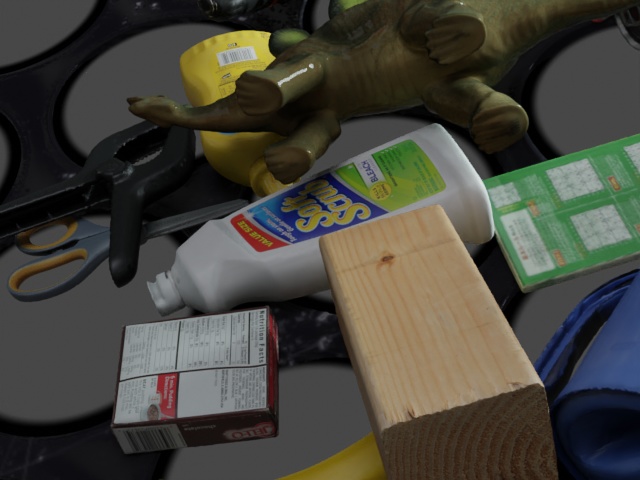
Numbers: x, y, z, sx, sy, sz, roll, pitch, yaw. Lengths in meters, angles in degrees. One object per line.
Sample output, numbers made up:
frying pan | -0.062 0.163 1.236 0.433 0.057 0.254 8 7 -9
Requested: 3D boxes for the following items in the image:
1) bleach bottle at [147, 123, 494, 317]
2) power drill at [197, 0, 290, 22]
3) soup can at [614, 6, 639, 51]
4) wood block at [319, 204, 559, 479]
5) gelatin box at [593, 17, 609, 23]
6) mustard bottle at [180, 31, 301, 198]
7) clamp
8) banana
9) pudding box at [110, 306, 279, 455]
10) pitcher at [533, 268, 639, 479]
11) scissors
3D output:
bleach bottle | -0.005 0.001 0.795 0.250 0.068 0.103 -23 46 -4
power drill | 0.006 -0.226 0.968 0.188 0.057 0.184 22 41 25
soup can | 0.306 -0.209 0.897 0.102 0.068 0.068 -22 48 -7
wood block | 0.066 0.071 0.656 0.091 0.090 0.206 -15 30 -1
gelatin box | 0.267 -0.243 0.933 0.089 0.073 0.030 -32 50 -15
mustard bottle | -0.054 -0.099 0.894 0.096 0.058 0.192 -12 47 -10
clamp | -0.159 -0.040 0.863 0.165 0.036 0.209 20 47 32
banana | -0.012 0.154 0.678 0.198 0.037 0.069 -15 48 0
pudding box | -0.085 0.097 0.745 0.113 0.039 0.090 -7 47 6
pitcher | 0.238 0.051 0.656 0.149 0.145 0.242 32 57 10
scissors | -0.165 -0.013 0.875 0.201 0.016 0.096 -27 49 -11
